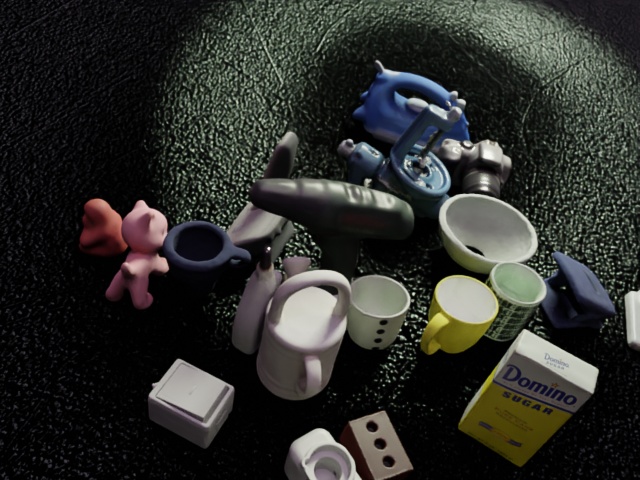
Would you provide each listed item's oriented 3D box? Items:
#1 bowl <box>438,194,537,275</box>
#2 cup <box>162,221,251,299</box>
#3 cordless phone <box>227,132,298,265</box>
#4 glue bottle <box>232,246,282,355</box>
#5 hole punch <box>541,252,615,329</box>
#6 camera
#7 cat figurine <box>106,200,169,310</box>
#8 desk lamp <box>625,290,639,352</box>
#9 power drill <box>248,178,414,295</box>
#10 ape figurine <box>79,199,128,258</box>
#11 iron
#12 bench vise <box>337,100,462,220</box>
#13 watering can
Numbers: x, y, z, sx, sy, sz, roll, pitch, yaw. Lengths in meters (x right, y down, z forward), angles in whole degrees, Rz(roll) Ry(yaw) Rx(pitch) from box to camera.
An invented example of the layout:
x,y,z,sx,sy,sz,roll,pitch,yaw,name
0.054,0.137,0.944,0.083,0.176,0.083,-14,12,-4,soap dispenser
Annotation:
x,y,z,sx,sy,sz,roll,pitch,yaw,name
0.269,0.002,0.959,0.167,0.075,0.167,8,44,-7,bowl
-0.157,0.037,0.798,0.118,0.095,0.091,9,44,-5,cup
-0.083,-0.063,0.853,0.094,0.185,0.148,19,44,5,cordless phone
-0.075,0.070,0.730,0.037,0.173,0.078,27,45,13,glue bottle
0.410,0.077,0.909,0.101,0.091,0.108,1,46,-13,hole punch
0.287,-0.121,1.069,0.143,0.101,0.137,15,44,1,camera
-0.246,0.011,0.785,0.067,0.118,0.128,12,44,-2,cat figurine
0.579,0.055,0.886,0.118,0.213,0.203,21,44,7,desk lamp
0.007,0.003,0.794,0.230,0.208,0.075,-2,46,-16,power drill
-0.313,-0.022,0.819,0.076,0.092,0.078,27,45,13,ape figurine
0.205,-0.269,1.166,0.258,0.141,0.119,17,44,3,iron
0.138,-0.138,0.961,0.207,0.220,0.121,6,45,-9,bench vise
-0.022,0.098,0.701,0.101,0.194,0.172,-18,52,-29,watering can
